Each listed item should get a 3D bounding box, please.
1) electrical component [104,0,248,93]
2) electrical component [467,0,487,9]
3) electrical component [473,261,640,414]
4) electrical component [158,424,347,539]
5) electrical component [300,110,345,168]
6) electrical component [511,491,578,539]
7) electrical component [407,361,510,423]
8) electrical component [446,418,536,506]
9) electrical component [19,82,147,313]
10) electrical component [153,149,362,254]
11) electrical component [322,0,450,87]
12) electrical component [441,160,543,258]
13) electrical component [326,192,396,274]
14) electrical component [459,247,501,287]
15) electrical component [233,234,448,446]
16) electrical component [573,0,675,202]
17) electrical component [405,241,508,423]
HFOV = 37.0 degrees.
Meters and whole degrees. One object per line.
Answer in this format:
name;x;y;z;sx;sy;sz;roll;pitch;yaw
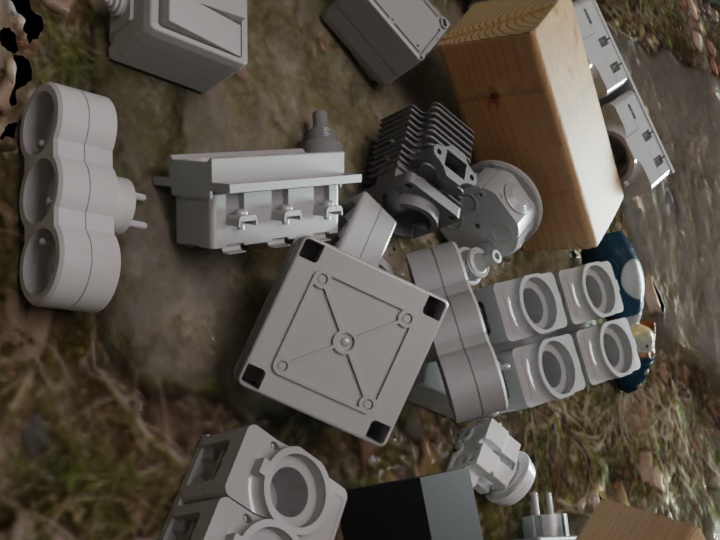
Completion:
electrical component;-0.127;-0.171;0.733;0.096;0.061;0.061;15;65;-41
electrical component;0.135;-0.257;1.032;0.078;0.058;0.057;-37;104;-46
electrical component;0.169;0.056;0.945;0.186;0.060;0.105;-9;82;-46
electrical component;-0.073;0.182;0.654;0.089;0.062;0.150;41;50;-27
electrical component;-0.030;-0.093;0.821;0.035;0.035;0.061;17;61;-40
electrical component;0.152;0.219;0.876;0.083;0.047;0.075;11;67;-42
electrical component;0.081;0.079;0.834;0.083;0.076;0.047;26;58;-34
electrical component;0.106;0.155;0.856;0.055;0.048;0.066;41;50;-17
electrical component;-0.162;-0.041;0.655;0.074;0.052;0.138;10;68;-43
electrical component;-0.069;-0.049;0.742;0.121;0.079;0.063;-10;104;-46
electrical component;0.015;-0.210;0.895;0.096;0.061;0.061;47;47;-14
electrical component;0.109;-0.048;0.908;0.080;0.080;0.051;58;41;-12
electrical component;0.000;0.000;0.806;0.076;0.047;0.083;44;49;-25
electrical component;0.089;-0.003;0.886;0.035;0.061;0.035;19;62;-40
electrical component;-0.013;0.046;0.715;0.109;0.056;0.108;25;87;-8
electrical component;0.205;-0.150;1.025;0.060;0.105;0.186;-34;100;-46
electrical component;0.053;0.048;0.786;0.052;0.074;0.138;75;-1;-59
